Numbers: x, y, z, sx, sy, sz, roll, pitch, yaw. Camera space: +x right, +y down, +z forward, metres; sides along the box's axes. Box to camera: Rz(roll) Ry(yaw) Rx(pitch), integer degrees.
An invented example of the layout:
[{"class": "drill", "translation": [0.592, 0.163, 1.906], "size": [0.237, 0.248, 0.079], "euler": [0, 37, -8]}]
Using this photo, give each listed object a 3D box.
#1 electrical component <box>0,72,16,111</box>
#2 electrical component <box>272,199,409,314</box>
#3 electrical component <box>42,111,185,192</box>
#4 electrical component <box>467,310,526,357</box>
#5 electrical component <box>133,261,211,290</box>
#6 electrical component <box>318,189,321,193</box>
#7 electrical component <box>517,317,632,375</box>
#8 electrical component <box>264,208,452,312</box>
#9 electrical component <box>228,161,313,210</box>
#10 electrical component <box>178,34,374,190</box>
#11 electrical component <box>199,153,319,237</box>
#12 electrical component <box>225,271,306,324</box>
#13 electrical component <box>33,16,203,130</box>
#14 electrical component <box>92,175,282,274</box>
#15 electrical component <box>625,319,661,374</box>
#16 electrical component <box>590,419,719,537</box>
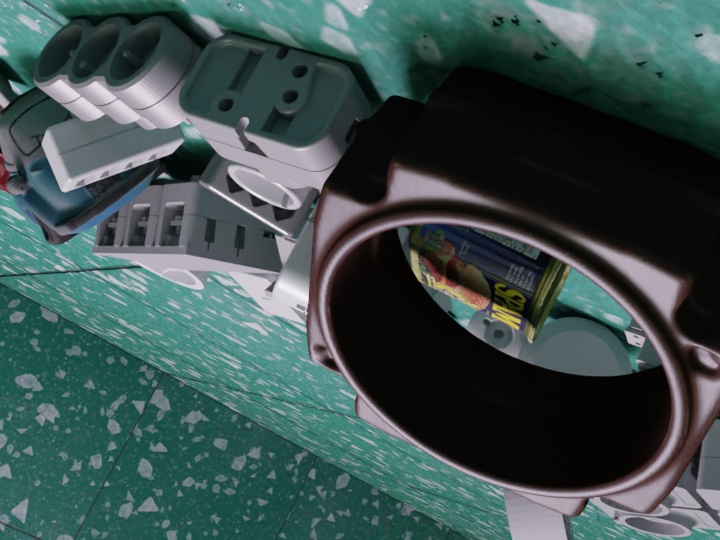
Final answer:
[{"class": "electrical component", "translation": [-0.327, -0.144, 0.857], "size": [0.075, 0.083, 0.047], "euler": [63, 179, 22]}, {"class": "electrical component", "translation": [-0.008, -0.014, 0.681], "size": [0.059, 0.095, 0.053], "euler": [27, 166, -2]}, {"class": "electrical component", "translation": [-0.173, -0.104, 0.722], "size": [0.075, 0.083, 0.047], "euler": [68, 159, -3]}, {"class": "electrical component", "translation": [0.105, 0.052, 0.824], "size": [0.048, 0.048, 0.062], "euler": [25, 173, 8]}, {"class": "electrical component", "translation": [-0.178, -0.034, 0.986], "size": [0.108, 0.060, 0.108], "euler": [25, 166, 7]}, {"class": "electrical component", "translation": [0.002, -0.057, 0.618], "size": [0.043, 0.043, 0.062], "euler": [31, 164, -16]}, {"class": "electrical component", "translation": [0.147, 0.075, 0.758], "size": [0.080, 0.080, 0.051], "euler": [26, 171, 3]}, {"class": "electrical component", "translation": [0.000, 0.000, 0.769], "size": [0.121, 0.079, 0.063], "euler": [17, 134, 33]}, {"class": "electrical component", "translation": [-0.048, -0.069, 0.655], "size": [0.055, 0.047, 0.055], "euler": [25, 166, 7]}, {"class": "electrical component", "translation": [-0.041, -0.082, 0.582], "size": [0.095, 0.053, 0.059], "euler": [20, 164, 26]}, {"class": "electrical component", "translation": [-0.069, -0.062, 0.723], "size": [0.066, 0.047, 0.077], "euler": [31, 179, -19]}, {"class": "electrical component", "translation": [-0.070, -0.002, 0.908], "size": [0.062, 0.061, 0.096], "euler": [14, 161, 41]}, {"class": "electrical component", "translation": [-0.132, -0.110, 0.649], "size": [0.138, 0.052, 0.074], "euler": [12, 160, 46]}, {"class": "electrical component", "translation": [-0.135, -0.036, 0.854], "size": [0.089, 0.061, 0.150], "euler": [12, 173, -40]}, {"class": "electrical component", "translation": [0.197, 0.060, 0.657], "size": [0.078, 0.057, 0.058], "euler": [19, 164, 27]}, {"class": "electrical component", "translation": [0.259, 0.156, 0.789], "size": [0.186, 0.060, 0.105], "euler": [-2, 151, 35]}]
